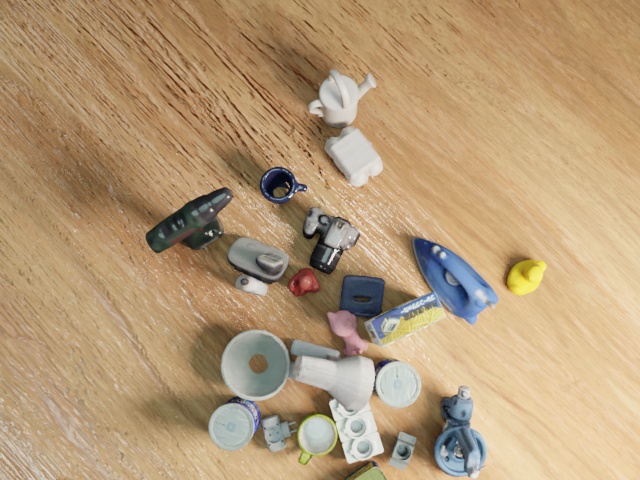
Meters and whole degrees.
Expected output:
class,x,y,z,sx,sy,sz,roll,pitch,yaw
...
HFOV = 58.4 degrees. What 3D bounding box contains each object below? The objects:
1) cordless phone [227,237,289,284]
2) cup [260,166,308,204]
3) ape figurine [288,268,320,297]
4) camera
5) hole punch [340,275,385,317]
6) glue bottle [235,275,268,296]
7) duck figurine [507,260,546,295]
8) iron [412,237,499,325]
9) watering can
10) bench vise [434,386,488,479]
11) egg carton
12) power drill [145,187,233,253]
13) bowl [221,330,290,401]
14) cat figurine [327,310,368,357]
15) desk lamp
class,x,y,z,sx,sy,sz,roll,pitch,yaw
cordless phone,-0.153,0.042,1.375,0.147,0.185,0.094,19,82,3
cup,-0.089,-0.129,1.447,0.117,0.095,0.092,5,81,1
ape figurine,-0.037,0.105,1.412,0.077,0.092,0.076,21,82,3
camera,0.013,0.005,1.423,0.143,0.101,0.137,26,82,4
hole punch,0.105,0.138,1.408,0.108,0.091,0.101,5,81,1
glue bottle,-0.170,0.106,1.371,0.078,0.173,0.037,16,81,3
duck figurine,0.517,0.090,1.419,0.104,0.086,0.077,-43,83,-6
iron,0.323,0.081,1.392,0.119,0.141,0.258,-42,84,-6
watering can,0.053,-0.367,1.433,0.173,0.194,0.101,-44,83,-6
bench vise,0.313,0.445,1.296,0.121,0.220,0.207,-12,81,-2
egg carton,0.088,-0.216,1.473,0.107,0.069,0.150,-37,83,-5
power drill,-0.297,-0.041,1.375,0.229,0.208,0.075,-32,82,-5
bowl,-0.153,0.301,1.391,0.167,0.075,0.167,0,81,0
cat figurine,0.067,0.221,1.382,0.067,0.118,0.128,-29,82,-4
desk lamp,0.017,0.308,1.320,0.203,0.213,0.118,15,81,2
